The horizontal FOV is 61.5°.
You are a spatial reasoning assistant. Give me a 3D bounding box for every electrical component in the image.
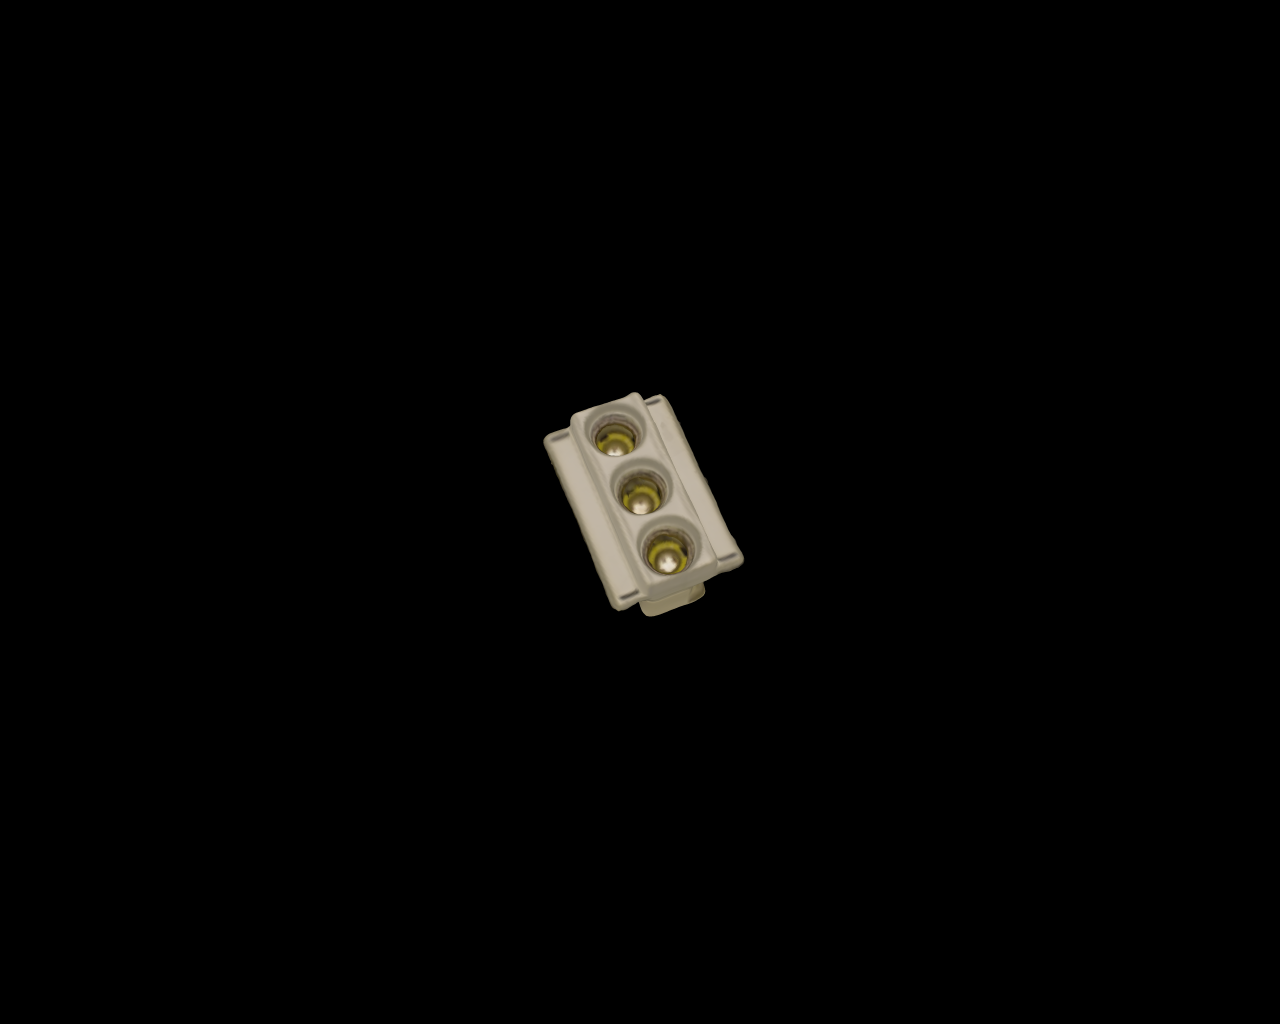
[{"bbox_3d":[0.001,-0.003,0.650,0.079,0.121,0.063,-20,-24,-9],"label":"electrical component"}]
